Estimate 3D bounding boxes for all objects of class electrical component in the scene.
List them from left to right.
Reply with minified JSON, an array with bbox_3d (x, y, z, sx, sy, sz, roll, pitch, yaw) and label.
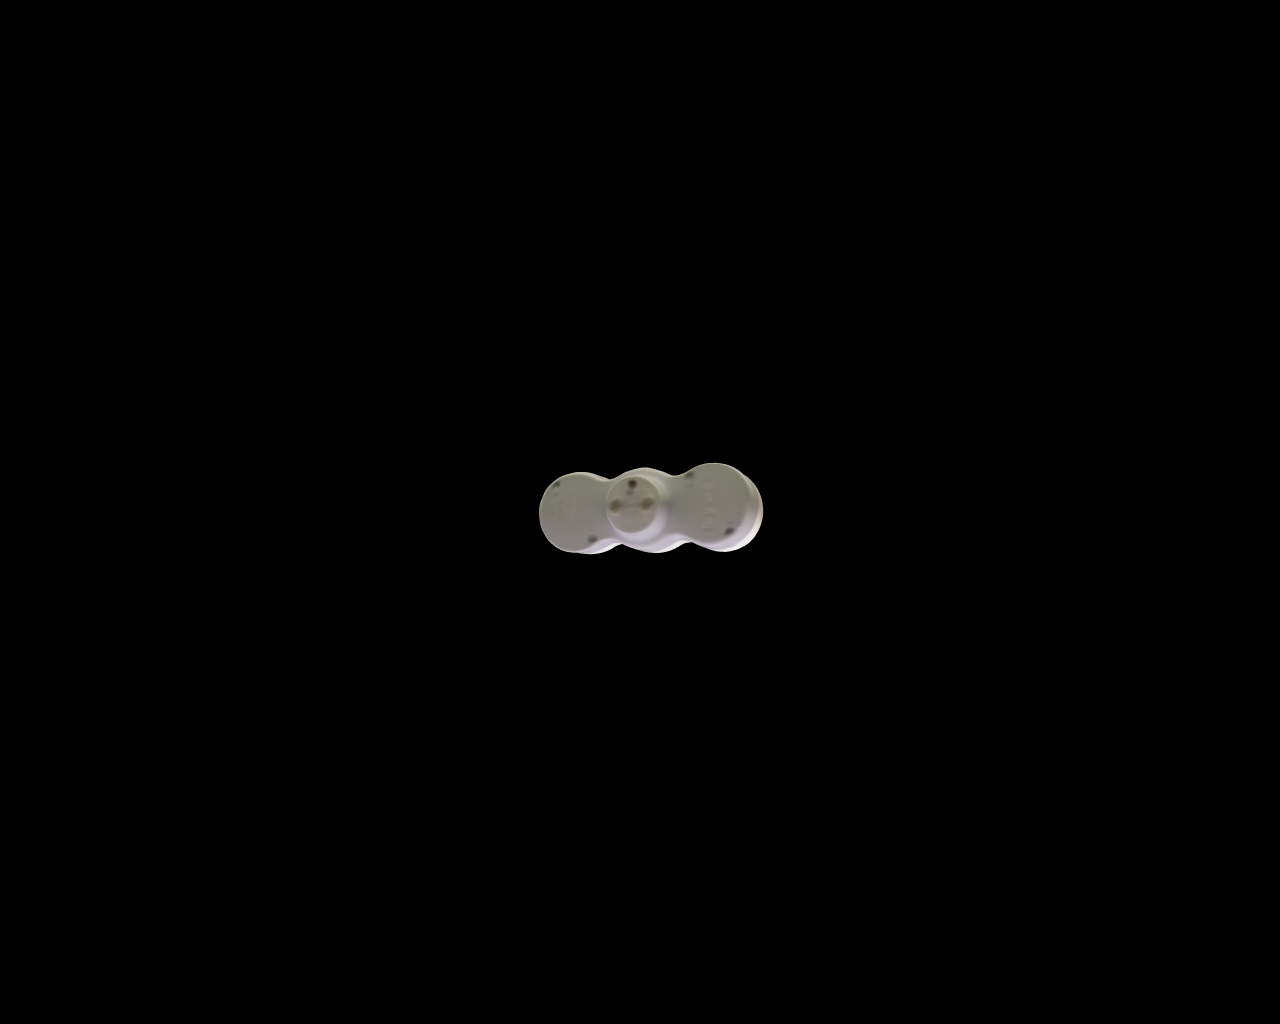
[{"bbox_3d":[0.001,-0.003,0.650,0.138,0.052,0.073,-2,-7,18],"label":"electrical component"}]
